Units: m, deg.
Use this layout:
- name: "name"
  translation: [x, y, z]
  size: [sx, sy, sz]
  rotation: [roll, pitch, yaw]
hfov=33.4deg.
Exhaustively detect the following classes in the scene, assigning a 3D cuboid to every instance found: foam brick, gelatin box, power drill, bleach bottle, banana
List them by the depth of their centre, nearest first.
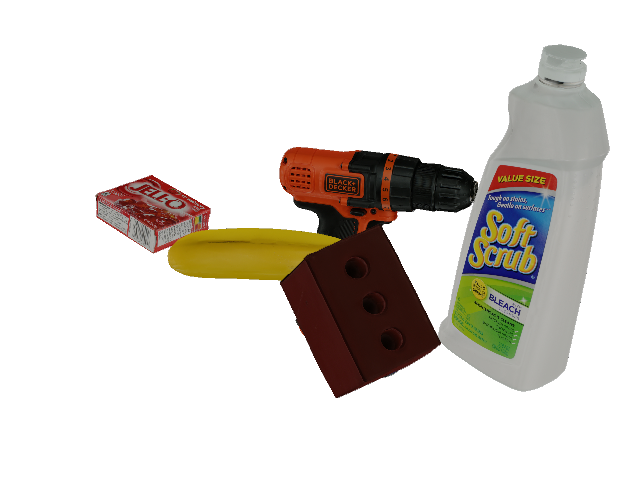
- name: "foam brick"
  translation: [0.021, 0.041, 0.603]
  size: [0.052, 0.078, 0.051]
  rotation: [-23, -9, -25]
- name: "bleach bottle"
  translation: [0.148, -0.019, 0.766]
  size: [0.067, 0.251, 0.103]
  rotation: [-20, 38, -35]
- name: "banana"
  translation: [-0.054, 0.013, 0.803]
  size: [0.198, 0.037, 0.069]
  rotation: [1, -15, 34]
- name: "power drill"
  translation: [0.050, 0.007, 1.003]
  size: [0.185, 0.188, 0.057]
  rotation: [9, 21, 17]
- name: "gelatin box"
  translation: [-0.165, -0.028, 1.045]
  size: [0.089, 0.030, 0.073]
  rotation: [30, 36, 31]

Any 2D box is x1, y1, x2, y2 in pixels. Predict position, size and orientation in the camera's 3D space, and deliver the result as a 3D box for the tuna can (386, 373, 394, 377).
- name: "tuna can"
  translation: [0.048, 0.126, 1.195]
  size: [0.086, 0.034, 0.086]
  rotation: [1, 14, 0]
